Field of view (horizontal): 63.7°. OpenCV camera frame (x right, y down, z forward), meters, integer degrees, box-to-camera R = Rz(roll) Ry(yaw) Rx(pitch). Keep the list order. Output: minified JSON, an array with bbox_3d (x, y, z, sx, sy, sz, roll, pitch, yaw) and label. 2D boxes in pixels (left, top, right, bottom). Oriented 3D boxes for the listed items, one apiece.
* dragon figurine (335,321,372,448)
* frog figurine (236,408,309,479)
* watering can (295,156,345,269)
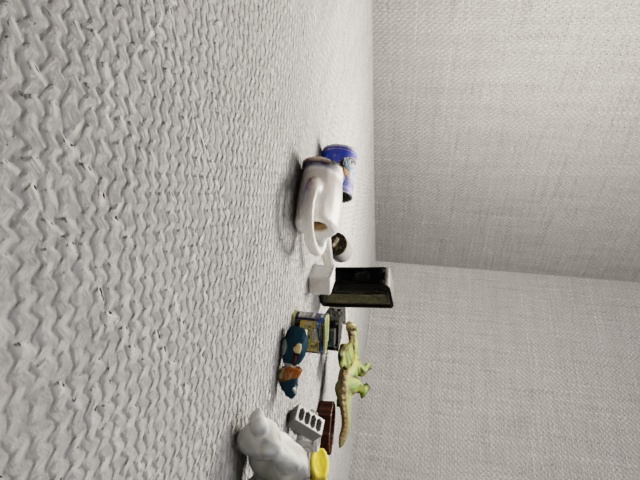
[{"bbox_3d":[0.087,0.456,1.750,0.420,0.122,0.237,-75,152,-47],"label":"dragon figurine"},{"bbox_3d":[-0.085,0.362,0.900,0.137,0.123,0.159,-172,-104,-68],"label":"frog figurine"},{"bbox_3d":[0.004,-0.063,1.248,0.342,0.104,0.228,64,32,-69],"label":"watering can"}]
